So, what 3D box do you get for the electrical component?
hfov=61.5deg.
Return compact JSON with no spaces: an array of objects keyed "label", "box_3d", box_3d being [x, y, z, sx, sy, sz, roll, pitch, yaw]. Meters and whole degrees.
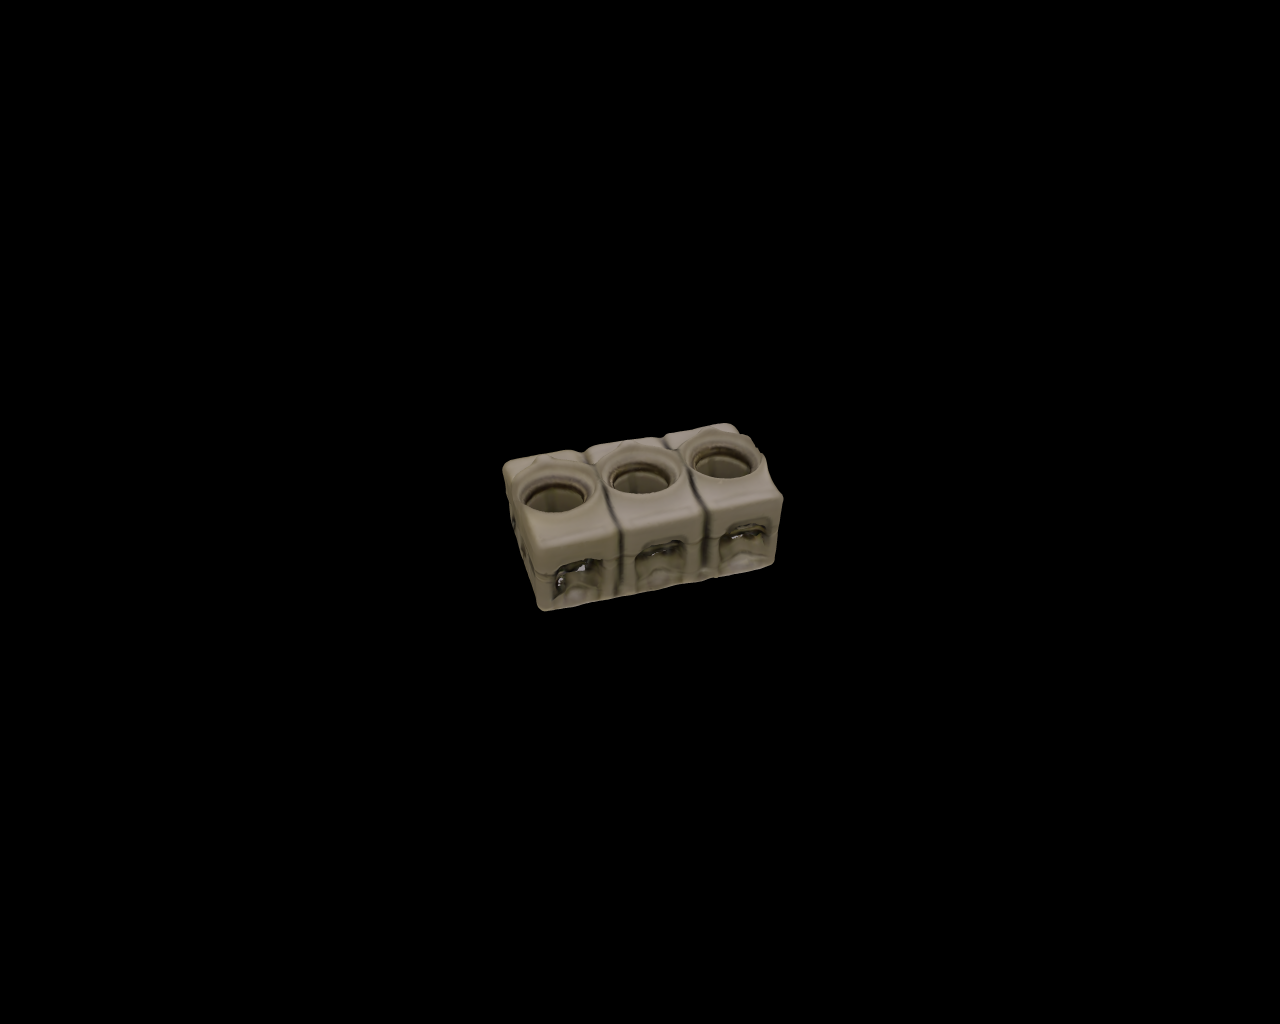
[{"label":"electrical component","box_3d":[0.001,-0.003,0.650,0.150,0.061,0.090,-11,39,-13]}]
